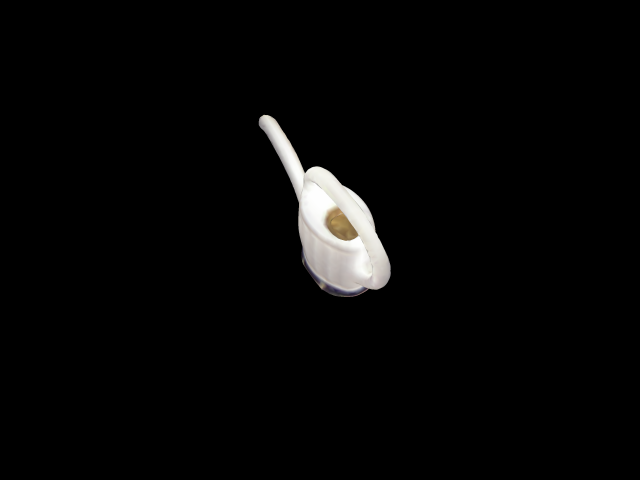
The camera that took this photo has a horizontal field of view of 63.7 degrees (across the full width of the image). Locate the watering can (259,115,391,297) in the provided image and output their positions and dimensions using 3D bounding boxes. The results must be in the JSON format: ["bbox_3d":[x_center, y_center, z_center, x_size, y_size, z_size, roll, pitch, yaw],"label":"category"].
[{"bbox_3d":[0.003,-0.043,0.850,0.105,0.353,0.219,-27,-32,-18],"label":"watering can"}]
